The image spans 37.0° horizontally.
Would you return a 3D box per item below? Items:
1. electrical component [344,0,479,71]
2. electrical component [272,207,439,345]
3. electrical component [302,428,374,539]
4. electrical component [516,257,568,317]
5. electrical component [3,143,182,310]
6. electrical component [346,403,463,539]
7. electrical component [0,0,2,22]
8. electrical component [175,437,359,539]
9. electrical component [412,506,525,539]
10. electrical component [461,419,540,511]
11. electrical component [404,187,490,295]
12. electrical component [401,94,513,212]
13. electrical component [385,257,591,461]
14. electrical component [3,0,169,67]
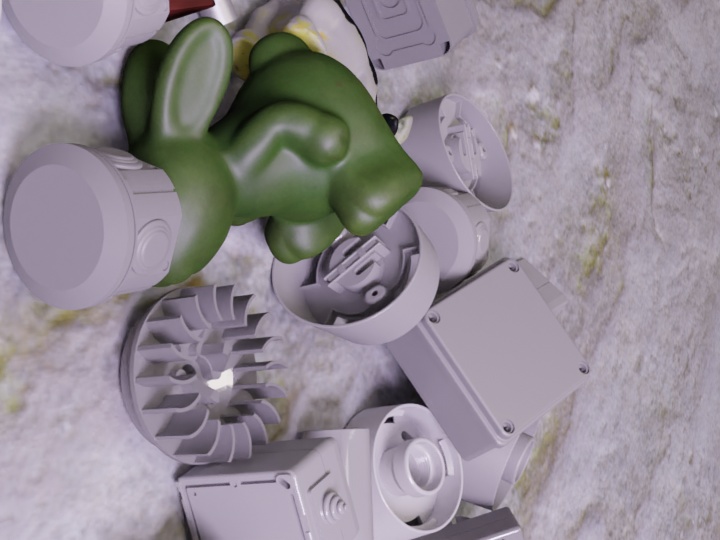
[{"bbox_3d":[0.033,-0.217,0.814,0.057,0.078,0.113,-49,123,-44],"label":"electrical component"},{"bbox_3d":[0.000,0.000,0.708,0.064,0.099,0.099,37,54,-53],"label":"electrical component"},{"bbox_3d":[-0.025,0.141,0.686,0.079,0.044,0.077,10,75,-54],"label":"electrical component"},{"bbox_3d":[0.115,0.048,0.868,0.061,0.096,0.062,45,32,15],"label":"electrical component"},{"bbox_3d":[-0.133,-0.022,0.533,0.051,0.080,0.080,-12,93,-61],"label":"electrical component"},{"bbox_3d":[0.025,0.144,0.762,0.099,0.064,0.099,19,61,-39],"label":"electrical component"},{"bbox_3d":[-0.210,-0.119,0.474,0.099,0.064,0.099,6,80,-41],"label":"electrical component"},{"bbox_3d":[-0.044,0.133,0.612,0.061,0.096,0.061,-29,107,-60],"label":"electrical component"},{"bbox_3d":[0.078,0.209,0.804,0.075,0.083,0.047,-119,-168,-77],"label":"electrical component"},{"bbox_3d":[0.099,0.135,0.837,0.099,0.064,0.099,-53,156,-35],"label":"electrical component"},{"bbox_3d":[0.057,-0.024,0.807,0.051,0.080,0.080,-16,96,-60],"label":"electrical component"},{"bbox_3d":[0.077,-0.091,0.863,0.099,0.064,0.099,16,71,-54],"label":"electrical component"},{"bbox_3d":[0.093,0.062,0.774,0.109,0.056,0.108,-29,82,-37],"label":"electrical component"},{"bbox_3d":[-0.140,-0.147,0.548,0.051,0.080,0.080,-38,115,-58],"label":"electrical component"}]
